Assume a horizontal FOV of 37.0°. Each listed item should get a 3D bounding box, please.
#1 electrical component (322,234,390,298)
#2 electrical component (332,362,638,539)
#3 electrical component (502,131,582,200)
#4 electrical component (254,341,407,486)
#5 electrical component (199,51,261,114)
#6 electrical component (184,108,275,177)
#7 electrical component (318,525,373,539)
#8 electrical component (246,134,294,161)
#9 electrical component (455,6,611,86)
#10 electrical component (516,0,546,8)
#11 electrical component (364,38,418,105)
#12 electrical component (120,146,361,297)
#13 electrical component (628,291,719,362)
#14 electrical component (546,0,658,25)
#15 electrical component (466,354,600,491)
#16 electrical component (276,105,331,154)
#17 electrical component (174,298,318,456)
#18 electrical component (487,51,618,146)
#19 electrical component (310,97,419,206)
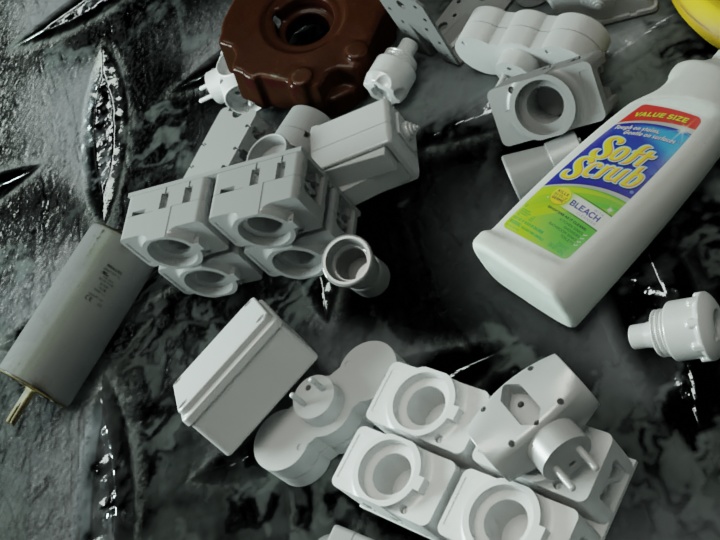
[{"bbox_3d":[0.000,0.000,0.899,0.044,0.065,0.044,-6,74,19],"label":"electrical component"},{"bbox_3d":[0.081,0.141,0.754,0.186,0.060,0.105,15,70,39],"label":"electrical component"},{"bbox_3d":[0.154,-0.086,0.875,0.065,0.044,0.044,-24,50,12],"label":"electrical component"},{"bbox_3d":[-0.027,0.106,0.839,0.138,0.073,0.052,-39,47,4],"label":"electrical component"},{"bbox_3d":[-0.138,-0.201,1.138,0.079,0.044,0.077,-21,51,20],"label":"electrical component"},{"bbox_3d":[-0.122,-0.105,1.056,0.050,0.055,0.089,11,67,37],"label":"electrical component"},{"bbox_3d":[-0.012,0.212,0.764,0.077,0.065,0.047,12,68,38],"label":"electrical component"},{"bbox_3d":[-0.080,-0.088,1.002,0.079,0.077,0.043,8,65,37],"label":"electrical component"},{"bbox_3d":[0.142,-0.183,0.939,0.138,0.052,0.073,16,70,38],"label":"electrical component"},{"bbox_3d":[0.155,-0.273,0.996,0.040,0.046,0.040,-17,53,23],"label":"electrical component"},{"bbox_3d":[0.034,-0.191,1.021,0.043,0.043,0.062,15,69,39],"label":"electrical component"},{"bbox_3d":[-0.108,-0.036,0.966,0.186,0.105,0.060,-12,55,27],"label":"electrical component"},{"bbox_3d":[0.218,0.042,0.745,0.062,0.048,0.048,-13,54,35],"label":"electrical component"},{"bbox_3d":[0.213,-0.265,0.951,0.100,0.048,0.099,-9,56,28],"label":"electrical component"},{"bbox_3d":[0.119,0.105,0.681,0.077,0.043,0.079,-41,47,2],"label":"electrical component"},{"bbox_3d":[-0.054,-0.124,1.026,0.055,0.055,0.047,10,63,37],"label":"electrical component"},{"bbox_3d":[-0.096,0.084,0.880,0.108,0.056,0.109,-48,13,-4],"label":"electrical component"},{"bbox_3d":[0.157,-0.139,0.879,0.089,0.050,0.056,-13,15,30],"label":"electrical component"},{"bbox_3d":[0.010,-0.104,0.965,0.096,0.061,0.061,-20,52,21],"label":"electrical component"}]
